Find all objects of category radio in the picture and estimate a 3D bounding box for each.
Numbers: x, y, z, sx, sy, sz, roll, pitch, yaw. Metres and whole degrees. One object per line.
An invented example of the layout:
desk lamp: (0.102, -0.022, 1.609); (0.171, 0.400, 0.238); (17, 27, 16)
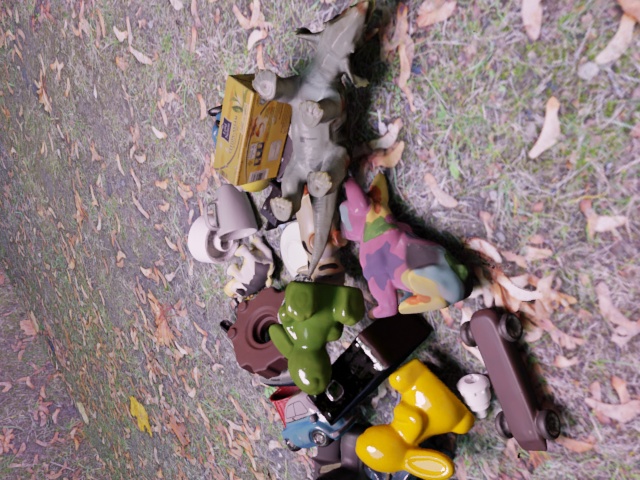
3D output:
radio: (0.076, 0.211, 0.900); (0.073, 0.131, 0.229); (47, 134, 19)

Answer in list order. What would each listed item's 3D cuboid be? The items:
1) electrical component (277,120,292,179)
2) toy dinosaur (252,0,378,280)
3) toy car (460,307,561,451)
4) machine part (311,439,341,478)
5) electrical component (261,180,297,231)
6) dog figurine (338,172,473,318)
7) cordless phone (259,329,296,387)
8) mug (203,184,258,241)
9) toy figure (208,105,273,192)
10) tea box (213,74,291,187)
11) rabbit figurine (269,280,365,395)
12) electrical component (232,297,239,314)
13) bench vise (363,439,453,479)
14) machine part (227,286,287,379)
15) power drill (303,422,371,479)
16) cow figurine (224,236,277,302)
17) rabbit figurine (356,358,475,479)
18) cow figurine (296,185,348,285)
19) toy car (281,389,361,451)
electrical component: (-0.063, -0.178, 0.951); (0.134, 0.058, 0.115); (-42, 72, 47)
toy dinosaur: (0.004, -0.155, 0.809); (0.131, 0.192, 0.404); (18, 125, 24)
toy car: (0.266, 0.191, 0.749); (0.089, 0.053, 0.202); (-31, 78, 51)
machine part: (0.026, 0.415, 1.087); (0.039, 0.084, 0.138); (-144, 56, -65)
electrical component: (-0.069, -0.057, 0.992); (0.048, 0.075, 0.119); (41, 127, 29)
dog figurine: (0.114, -0.001, 0.799); (0.192, 0.108, 0.219); (-20, 88, 50)
cordless phone: (-0.063, 0.203, 1.097); (0.147, 0.088, 0.184); (-19, 73, 49)
mug: (-0.190, -0.059, 1.103); (0.081, 0.109, 0.107); (-32, 67, 53)
toy figure: (-0.152, -0.176, 1.031); (0.089, 0.082, 0.180); (-25, 84, 51)
tea box: (-0.109, -0.182, 0.883); (0.068, 0.098, 0.169); (39, 128, 29)
rabbit figurine: (-0.023, 0.150, 0.838); (0.159, 0.121, 0.170); (-3, 81, 62)
electrical component: (-0.168, 0.167, 1.225); (0.063, 0.021, 0.094); (-42, 74, 46)
bench vise: (0.168, 0.423, 0.890); (0.241, 0.129, 0.223); (41, 123, 45)
machine part: (-0.098, 0.179, 1.055); (0.179, 0.056, 0.179); (-15, 58, 25)
power drill: (0.038, 0.472, 0.991); (0.086, 0.207, 0.231); (10, 101, 40)
cow figurine: (-0.144, 0.080, 1.136); (0.098, 0.068, 0.167); (45, 134, 16)
rabbit figurine: (0.139, 0.292, 0.824); (0.162, 0.173, 0.121); (49, 172, 17)
cow figurine: (-0.002, -0.003, 0.925); (0.127, 0.085, 0.195); (146, 112, -75)
toy car: (-0.011, 0.325, 1.008); (0.162, 0.109, 0.103); (-28, 85, 39)
